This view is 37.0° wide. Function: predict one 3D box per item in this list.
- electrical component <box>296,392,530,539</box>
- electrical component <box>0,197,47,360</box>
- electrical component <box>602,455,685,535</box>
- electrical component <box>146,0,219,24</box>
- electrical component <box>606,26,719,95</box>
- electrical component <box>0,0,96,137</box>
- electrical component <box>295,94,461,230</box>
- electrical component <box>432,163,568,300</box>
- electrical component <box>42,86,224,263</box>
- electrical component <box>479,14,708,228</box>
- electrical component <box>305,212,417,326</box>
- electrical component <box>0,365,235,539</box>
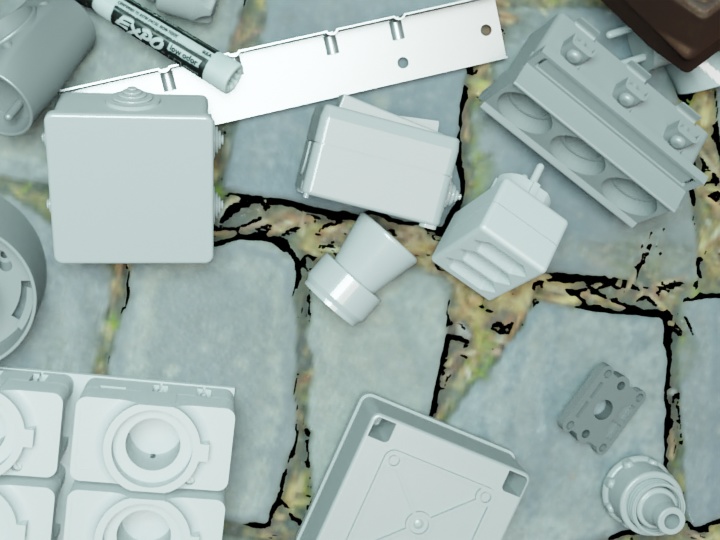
[{"bbox_3d":[0.031,0.147,0.663,0.109,0.056,0.108,23,94,-10],"label":"electrical component"},{"bbox_3d":[-0.232,0.006,0.617,0.099,0.064,0.099,-5,111,-13],"label":"electrical component"},{"bbox_3d":[0.185,0.148,0.680,0.048,0.062,0.048,-1,98,-7],"label":"electrical component"},{"bbox_3d":[-0.109,-0.167,0.608,0.062,0.043,0.043,15,96,-8],"label":"electrical component"},{"bbox_3d":[0.188,-0.144,0.649,0.079,0.044,0.077,-18,100,-5],"label":"electrical component"},{"bbox_3d":[-0.195,-0.110,0.594,0.079,0.077,0.044,-11,129,31],"label":"electrical component"},{"bbox_3d":[0.016,-0.063,0.629,0.096,0.061,0.061,14,96,-9],"label":"electrical component"},{"bbox_3d":[0.090,-0.032,0.646,0.047,0.066,0.076,34,64,-10],"label":"electrical component"},{"bbox_3d":[-0.127,-0.053,0.607,0.100,0.048,0.099,0,117,-8],"label":"electrical component"},{"bbox_3d":[0.142,-0.090,0.640,0.121,0.079,0.063,36,70,-11],"label":"electrical component"},{"bbox_3d":[0.000,0.000,0.644,0.045,0.045,0.055,41,91,-11],"label":"electrical component"},{"bbox_3d":[-0.172,0.118,0.630,0.186,0.060,0.105,6,97,-8],"label":"electrical component"}]
